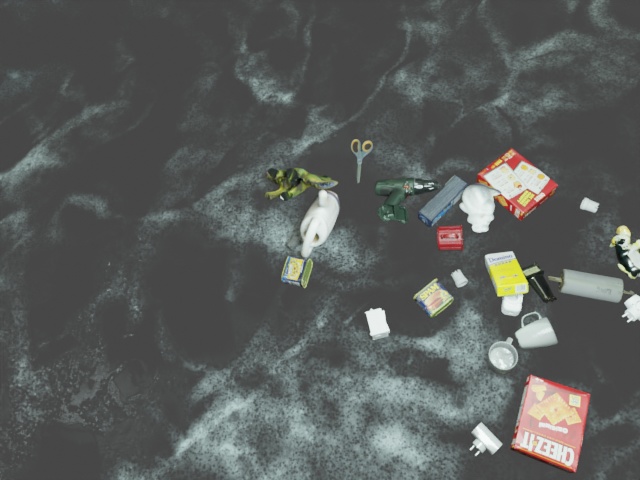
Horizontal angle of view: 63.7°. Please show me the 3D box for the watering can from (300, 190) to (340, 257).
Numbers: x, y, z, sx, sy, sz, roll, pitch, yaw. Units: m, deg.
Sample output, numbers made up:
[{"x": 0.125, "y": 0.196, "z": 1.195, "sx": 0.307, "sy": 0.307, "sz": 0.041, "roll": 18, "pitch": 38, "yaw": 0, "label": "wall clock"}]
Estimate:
[{"x": 0.005, "y": -0.089, "z": 1.763, "sx": 0.104, "sy": 0.339, "sz": 0.229, "roll": 23, "pitch": 45, "yaw": 4, "label": "watering can"}]

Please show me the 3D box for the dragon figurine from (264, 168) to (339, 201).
[{"x": -0.052, "y": -0.222, "z": 1.889, "sx": 0.411, "sy": 0.121, "sz": 0.245, "roll": 7, "pitch": 19, "yaw": 33, "label": "dragon figurine"}]

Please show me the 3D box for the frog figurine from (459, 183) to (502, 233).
[{"x": 0.538, "y": -0.110, "z": 1.769, "sx": 0.138, "sy": 0.121, "sz": 0.161, "roll": 9, "pitch": 71, "yaw": 53, "label": "frog figurine"}]
